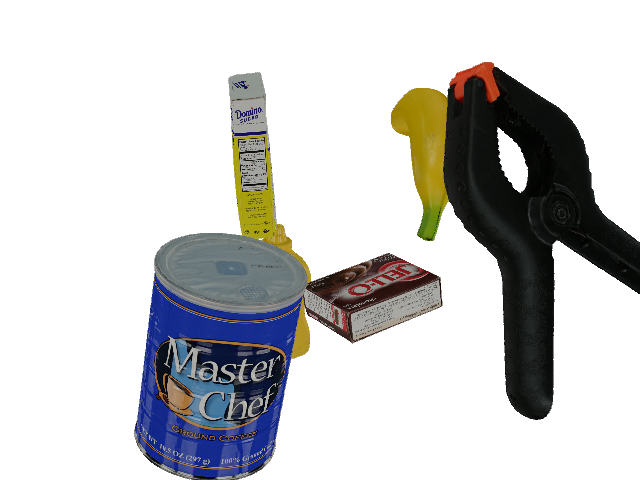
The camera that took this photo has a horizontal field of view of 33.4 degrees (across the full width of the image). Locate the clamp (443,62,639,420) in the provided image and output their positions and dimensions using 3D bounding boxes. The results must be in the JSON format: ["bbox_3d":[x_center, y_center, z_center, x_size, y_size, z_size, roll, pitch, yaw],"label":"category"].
[{"bbox_3d":[0.104,-0.001,0.525,0.120,0.171,0.039,-41,10,-28],"label":"clamp"}]

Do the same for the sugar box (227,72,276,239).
[{"bbox_3d":[-0.081,-0.099,1.253,0.048,0.176,0.093,-7,26,-4],"label":"sugar box"}]

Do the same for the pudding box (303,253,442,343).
[{"bbox_3d":[0.052,0.055,1.068,0.113,0.039,0.090,-22,24,-25],"label":"pudding box"}]

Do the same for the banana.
[{"bbox_3d":[0.075,-0.076,0.783,0.037,0.070,0.197,25,26,-13],"label":"banana"}]

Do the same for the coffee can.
[{"bbox_3d":[-0.071,0.079,0.739,0.102,0.140,0.103,9,25,-4],"label":"coffee can"}]

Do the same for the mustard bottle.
[{"bbox_3d":[-0.061,0.069,1.452,0.096,0.192,0.058,-5,23,-16],"label":"mustard bottle"}]
